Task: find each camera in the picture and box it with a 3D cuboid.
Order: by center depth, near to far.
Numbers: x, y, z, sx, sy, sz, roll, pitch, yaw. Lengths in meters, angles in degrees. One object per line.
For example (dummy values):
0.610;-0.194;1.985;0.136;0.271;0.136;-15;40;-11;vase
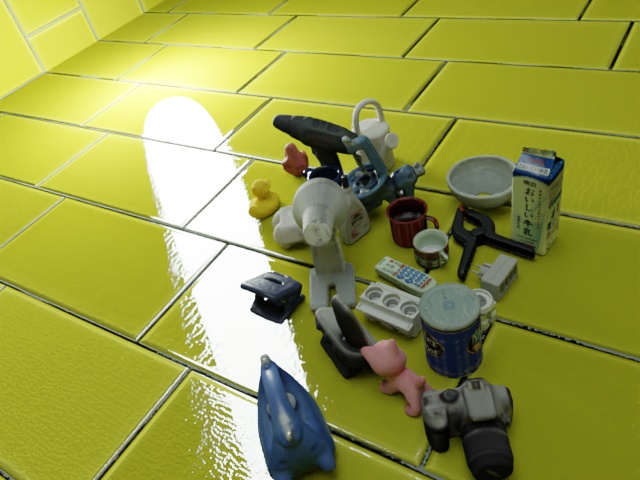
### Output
0.233;0.292;0.880;0.143;0.101;0.136;-10;41;7;camera

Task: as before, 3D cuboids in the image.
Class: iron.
-0.066;0.275;0.963;0.119;0.142;0.257;-22;41;-7;iron

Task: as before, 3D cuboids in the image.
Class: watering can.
0.139;-0.273;1.481;0.172;0.194;0.101;17;50;32;watering can

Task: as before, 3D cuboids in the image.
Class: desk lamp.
0.011;0.004;1.190;0.118;0.214;0.203;-10;41;6;desk lamp

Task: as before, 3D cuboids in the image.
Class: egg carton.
-0.040;-0.037;1.365;0.150;0.069;0.107;-13;40;3;egg carton

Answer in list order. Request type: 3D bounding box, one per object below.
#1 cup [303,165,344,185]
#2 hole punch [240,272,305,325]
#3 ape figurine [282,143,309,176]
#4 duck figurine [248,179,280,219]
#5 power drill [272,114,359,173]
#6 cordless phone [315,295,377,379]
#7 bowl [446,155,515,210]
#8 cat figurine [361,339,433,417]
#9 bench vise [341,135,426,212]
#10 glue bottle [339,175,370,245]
0.010;-0.129;1.435;0.117;0.095;0.092;19;51;34;cup
-0.100;0.106;1.205;0.108;0.091;0.101;17;50;33;hole punch
-0.071;-0.227;1.574;0.078;0.092;0.076;-19;40;-4;ape figurine
-0.153;-0.113;1.474;0.077;0.086;0.105;11;47;28;duck figurine
-0.002;-0.218;1.452;0.228;0.209;0.076;10;46;27;power drill
0.042;0.146;1.041;0.094;0.185;0.147;-30;42;-16;cordless phone
0.379;-0.122;1.326;0.167;0.075;0.167;-9;41;8;bowl
0.133;0.221;0.979;0.067;0.118;0.127;-38;45;-24;cat figurine
0.132;-0.167;1.343;0.207;0.220;0.121;-25;41;-11;bench vise
0.068;-0.074;1.293;0.078;0.173;0.037;-40;46;-26;glue bottle
